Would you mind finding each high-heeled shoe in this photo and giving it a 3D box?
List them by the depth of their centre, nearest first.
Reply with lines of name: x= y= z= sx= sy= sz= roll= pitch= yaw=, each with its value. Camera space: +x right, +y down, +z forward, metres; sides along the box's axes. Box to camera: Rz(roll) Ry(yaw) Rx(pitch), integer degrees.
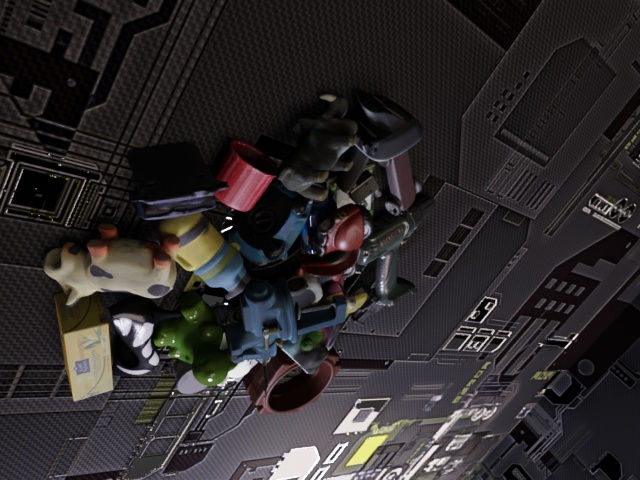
high-heeled shoe: x=-0.341 y=0.177 z=0.916 sx=0.248 sy=0.086 sz=0.145 roll=-44 pitch=152 yaw=26

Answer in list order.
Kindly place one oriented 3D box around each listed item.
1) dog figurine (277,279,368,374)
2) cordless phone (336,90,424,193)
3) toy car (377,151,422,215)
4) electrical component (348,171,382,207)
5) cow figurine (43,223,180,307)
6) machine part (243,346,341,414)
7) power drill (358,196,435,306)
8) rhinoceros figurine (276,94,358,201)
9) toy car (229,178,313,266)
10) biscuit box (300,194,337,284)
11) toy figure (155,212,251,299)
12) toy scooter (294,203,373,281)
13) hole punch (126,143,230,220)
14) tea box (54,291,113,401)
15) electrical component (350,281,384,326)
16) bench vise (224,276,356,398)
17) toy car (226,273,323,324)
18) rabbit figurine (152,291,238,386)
dog figurine: x=0.008 y=0.169 z=1.147 sx=0.219 sy=0.108 sz=0.191 roll=-50 pitch=173 yaw=-13
cordless phone: x=0.084 y=-0.149 z=0.924 sx=0.088 sy=0.147 sz=0.184 roll=9 pitch=119 yaw=-31
toy car: x=0.152 y=-0.137 z=1.058 sx=0.089 sy=0.053 sz=0.201 roll=-44 pitch=141 yaw=-18
electrical component: x=0.084 y=-0.102 z=1.037 sx=0.063 sy=0.021 sz=0.093 roll=-39 pitch=138 yaw=0
cow figurine: x=-0.319 y=0.045 z=0.821 sx=0.195 sy=0.085 sz=0.127 roll=8 pitch=121 yaw=-6
machine part: x=-0.064 y=0.320 z=1.284 sx=0.201 sy=0.087 sz=0.201 roll=14 pitch=117 yaw=-45
power drill: x=0.170 y=0.029 z=1.174 sx=0.232 sy=0.086 sz=0.207 roll=-26 pitch=130 yaw=-29
rhinoceros figurine: x=0.001 y=-0.152 z=0.864 sx=0.190 sy=0.112 sz=0.073 roll=-60 pitch=163 yaw=-24
toy car: x=-0.078 y=-0.032 z=0.958 sx=0.161 sy=0.109 sz=0.103 roll=-53 pitch=162 yaw=0
biscuit box: x=-0.002 y=-0.003 z=1.058 sx=0.063 sy=0.059 sz=0.202 roll=-21 pitch=136 yaw=-19
toy figure: x=-0.186 y=0.016 z=0.882 sx=0.089 sy=0.082 sz=0.180 roll=-38 pitch=108 yaw=23
toy scooter: x=0.020 y=0.015 z=0.989 sx=0.135 sy=0.075 sz=0.183 roll=-13 pitch=137 yaw=-27
hole punch: x=-0.221 y=-0.072 z=0.800 sx=0.142 sy=0.116 sz=0.092 roll=-11 pitch=140 yaw=-29
tea box: x=-0.394 y=0.174 z=0.899 sx=0.068 sy=0.098 sz=0.169 roll=-12 pitch=131 yaw=-29
electrical component: x=0.113 y=0.135 z=1.256 sx=0.119 sy=0.075 sz=0.047 roll=-44 pitch=140 yaw=11
bench vise: x=-0.051 y=0.150 z=0.978 sx=0.241 sy=0.129 sz=0.223 roll=-11 pitch=126 yaw=-13
toy car: x=-0.089 y=0.135 z=1.059 sx=0.202 sy=0.056 sz=0.073 roll=-28 pitch=127 yaw=-5
rabbit figurine: x=-0.223 y=0.211 z=1.003 sx=0.121 sy=0.170 sz=0.158 roll=-34 pitch=138 yaw=-6
